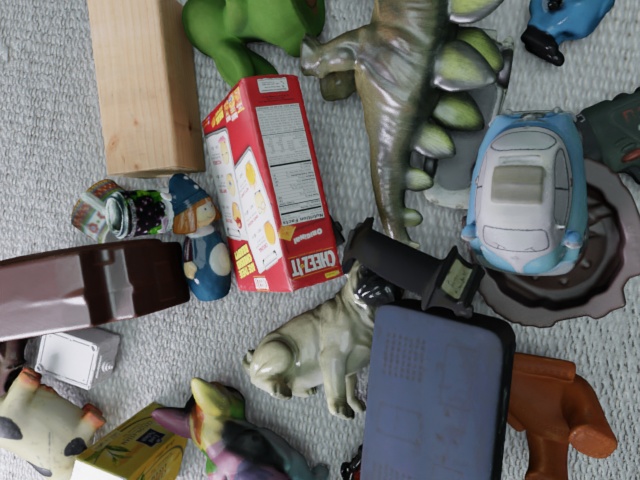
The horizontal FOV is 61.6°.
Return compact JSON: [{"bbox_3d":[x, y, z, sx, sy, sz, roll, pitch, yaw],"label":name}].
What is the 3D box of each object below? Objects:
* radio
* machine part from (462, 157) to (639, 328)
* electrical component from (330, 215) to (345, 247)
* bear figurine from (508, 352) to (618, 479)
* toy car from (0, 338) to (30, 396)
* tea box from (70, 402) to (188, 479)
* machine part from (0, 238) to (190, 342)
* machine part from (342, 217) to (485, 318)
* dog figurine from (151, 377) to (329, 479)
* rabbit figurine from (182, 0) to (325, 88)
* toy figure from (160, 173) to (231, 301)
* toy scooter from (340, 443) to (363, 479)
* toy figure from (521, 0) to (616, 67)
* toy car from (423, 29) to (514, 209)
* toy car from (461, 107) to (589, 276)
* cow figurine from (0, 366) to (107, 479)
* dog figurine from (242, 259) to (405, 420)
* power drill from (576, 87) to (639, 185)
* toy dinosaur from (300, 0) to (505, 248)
[{"bbox_3d":[0.116,0.181,0.538,0.131,0.073,0.229,6,94,29],"label":"radio"},{"bbox_3d":[0.238,0.002,0.553,0.180,0.056,0.179,2,95,28],"label":"machine part"},{"bbox_3d":[-0.001,-0.002,0.663,0.063,0.021,0.094,-30,87,11],"label":"electrical component"},{"bbox_3d":[0.196,0.160,0.584,0.196,0.132,0.120,27,124,2],"label":"bear figurine"},{"bbox_3d":[-0.425,0.192,0.721,0.053,0.089,0.202,9,96,6],"label":"toy car"},{"bbox_3d":[-0.226,0.276,0.648,0.068,0.169,0.098,17,98,8],"label":"tea box"},{"bbox_3d":[-0.272,0.053,0.627,0.202,0.201,0.087,-11,89,12],"label":"machine part"},{"bbox_3d":[0.092,0.024,0.535,0.139,0.084,0.039,24,136,12],"label":"machine part"},{"bbox_3d":[-0.101,0.265,0.627,0.108,0.191,0.219,-41,101,17],"label":"dog figurine"},{"bbox_3d":[-0.082,-0.254,0.633,0.170,0.121,0.159,-7,99,29],"label":"rabbit figurine"},{"bbox_3d":[-0.142,-0.005,0.638,0.058,0.064,0.154,-9,110,0],"label":"toy figure"},{"bbox_3d":[0.088,0.256,0.637,0.135,0.075,0.184,44,97,5],"label":"toy scooter"},{"bbox_3d":[0.277,-0.279,0.563,0.089,0.082,0.180,36,101,4],"label":"toy figure"},{"bbox_3d":[0.166,-0.136,0.607,0.074,0.056,0.201,12,95,17],"label":"toy car"},{"bbox_3d":[0.188,-0.042,0.489,0.109,0.103,0.161,6,98,26],"label":"toy car"},{"bbox_3d":[-0.341,0.268,0.694,0.194,0.085,0.127,43,72,-20],"label":"cow figurine"},{"bbox_3d":[0.005,0.095,0.641,0.172,0.121,0.190,14,82,6],"label":"dog figurine"},{"bbox_3d":[0.348,-0.058,0.570,0.232,0.086,0.207,-30,81,18],"label":"power drill"},{"bbox_3d":[0.084,-0.187,0.553,0.199,0.105,0.470,9,105,19],"label":"toy dinosaur"}]
